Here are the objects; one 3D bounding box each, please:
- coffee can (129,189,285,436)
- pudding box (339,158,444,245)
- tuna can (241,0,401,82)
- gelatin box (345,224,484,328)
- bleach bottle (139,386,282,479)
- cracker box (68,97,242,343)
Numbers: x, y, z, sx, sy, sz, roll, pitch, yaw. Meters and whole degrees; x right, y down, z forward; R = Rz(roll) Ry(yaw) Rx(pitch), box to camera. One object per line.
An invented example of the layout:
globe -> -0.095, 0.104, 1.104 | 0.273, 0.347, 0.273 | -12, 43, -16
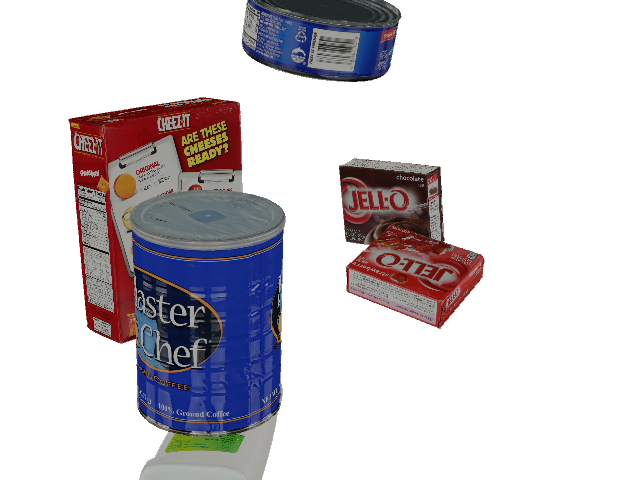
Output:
coffee can -> -0.076, 0.047, 0.729 | 0.103, 0.140, 0.103 | 2, 20, -1
pudding box -> 0.078, -0.040, 1.168 | 0.114, 0.090, 0.039 | 7, 25, 31
tuna can -> 0.000, -0.117, 0.592 | 0.086, 0.034, 0.086 | 8, 25, -4
gelatin box -> 0.076, 0.027, 0.863 | 0.089, 0.030, 0.073 | 20, 40, 28
bleach bottle -> -0.095, 0.176, 1.027 | 0.102, 0.068, 0.250 | 0, 21, 5
cracker box -> -0.157, -0.025, 1.057 | 0.163, 0.214, 0.072 | -17, 22, -42
